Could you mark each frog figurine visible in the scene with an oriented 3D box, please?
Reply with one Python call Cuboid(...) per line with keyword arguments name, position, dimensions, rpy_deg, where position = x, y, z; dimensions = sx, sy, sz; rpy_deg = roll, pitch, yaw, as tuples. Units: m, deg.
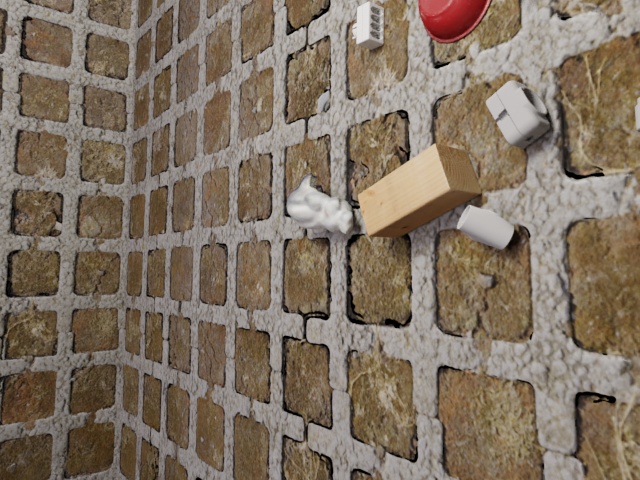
Cuboid(name="frog figurine", position=(0.003, -0.058, 1.150), dimensions=(0.162, 0.123, 0.134), rpy_deg=(53, 160, 29))
